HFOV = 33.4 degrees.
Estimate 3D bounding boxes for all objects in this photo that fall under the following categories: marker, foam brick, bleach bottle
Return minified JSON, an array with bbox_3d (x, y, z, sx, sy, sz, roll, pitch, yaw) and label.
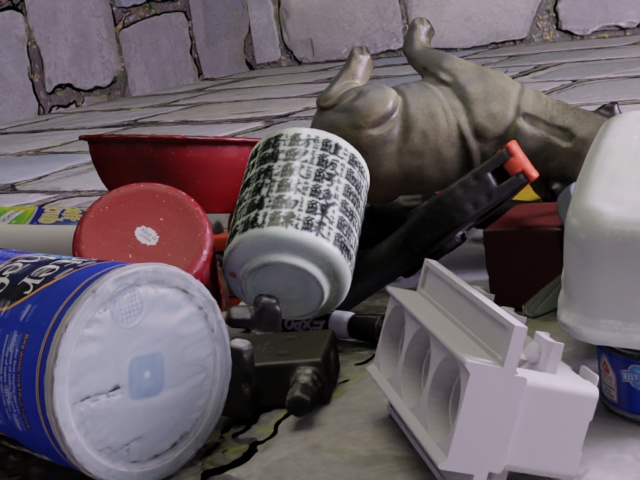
[{"bbox_3d":[-0.004,0.052,0.670,0.121,0.020,0.020,3,17,40],"label":"marker"},{"bbox_3d":[0.143,0.009,0.687,0.051,0.053,0.078,-1,14,28],"label":"foam brick"},{"bbox_3d":[-0.204,0.001,0.927,0.251,0.068,0.102,-3,14,13],"label":"bleach bottle"}]

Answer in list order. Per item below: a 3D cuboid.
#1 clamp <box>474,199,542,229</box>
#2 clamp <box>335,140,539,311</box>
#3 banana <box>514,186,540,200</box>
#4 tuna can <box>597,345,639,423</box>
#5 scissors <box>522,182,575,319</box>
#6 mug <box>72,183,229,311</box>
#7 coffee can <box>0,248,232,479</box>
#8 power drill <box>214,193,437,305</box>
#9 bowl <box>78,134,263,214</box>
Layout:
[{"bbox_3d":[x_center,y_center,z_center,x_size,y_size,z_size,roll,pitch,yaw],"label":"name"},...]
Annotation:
[{"bbox_3d":[0.199,-0.013,0.778,0.164,0.036,0.210,-9,14,2],"label":"clamp"},{"bbox_3d":[0.076,-0.007,0.697,0.172,0.039,0.120,-36,-2,30],"label":"clamp"},{"bbox_3d":[0.168,-0.043,0.929,0.197,0.037,0.070,-15,14,-27],"label":"banana"},{"bbox_3d":[0.174,0.056,0.502,0.086,0.034,0.086,-8,13,2],"label":"tuna can"},{"bbox_3d":[0.143,0.003,0.605,0.201,0.096,0.016,1,-42,-49],"label":"scissors"},{"bbox_3d":[-0.105,0.029,0.638,0.093,0.117,0.081,8,-30,3],"label":"mug"},{"bbox_3d":[-0.128,0.058,0.533,0.141,0.103,0.102,4,18,43],"label":"coffee can"},{"bbox_3d":[-0.005,0.001,0.811,0.185,0.057,0.187,-7,10,18],"label":"power drill"},{"bbox_3d":[-0.100,-0.049,0.801,0.162,0.055,0.162,2,4,0],"label":"bowl"}]
